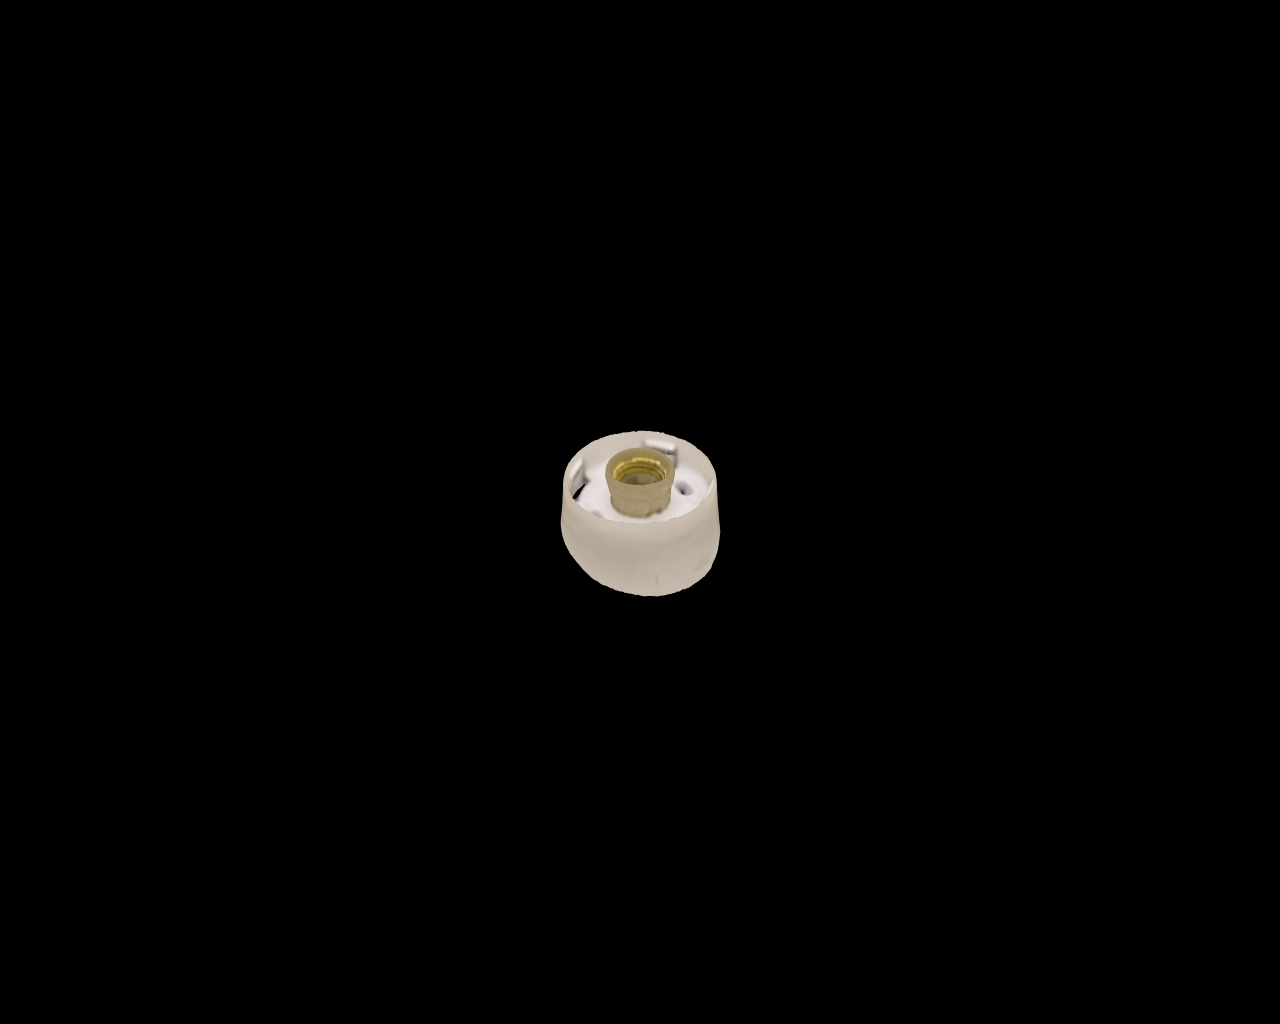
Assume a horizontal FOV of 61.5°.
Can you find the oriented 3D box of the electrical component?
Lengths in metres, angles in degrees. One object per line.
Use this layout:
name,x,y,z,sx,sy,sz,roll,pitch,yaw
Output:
electrical component,0.001,-0.003,0.650,0.099,0.064,0.099,0,41,0
